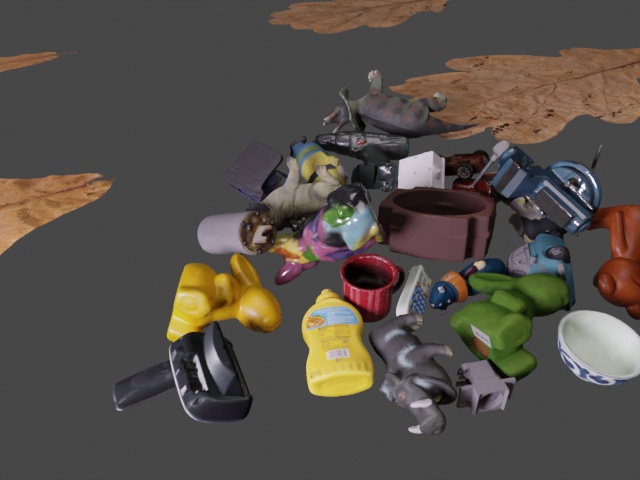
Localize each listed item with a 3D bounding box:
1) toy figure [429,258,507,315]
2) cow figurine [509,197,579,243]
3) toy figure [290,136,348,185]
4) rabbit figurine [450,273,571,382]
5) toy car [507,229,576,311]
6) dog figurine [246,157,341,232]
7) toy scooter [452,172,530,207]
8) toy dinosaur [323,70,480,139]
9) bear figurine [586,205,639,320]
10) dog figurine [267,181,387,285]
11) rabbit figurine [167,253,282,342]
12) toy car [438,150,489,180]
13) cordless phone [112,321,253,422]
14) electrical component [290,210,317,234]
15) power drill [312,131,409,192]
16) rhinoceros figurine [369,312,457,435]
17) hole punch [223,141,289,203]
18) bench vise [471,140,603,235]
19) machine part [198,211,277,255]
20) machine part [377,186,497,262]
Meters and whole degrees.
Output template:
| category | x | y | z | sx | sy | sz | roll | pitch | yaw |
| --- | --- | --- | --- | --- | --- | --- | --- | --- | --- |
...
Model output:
| category | x | y | z | sx | sy | sz | roll | pitch | yaw |
| --- | --- | --- | --- | --- | --- | --- | --- | --- | --- |
| toy figure | 0.247 | 0.077 | 0.917 | 0.154 | 0.064 | 0.058 | -20 | 5 | -17 |
| cow figurine | 0.467 | -0.040 | 1.058 | 0.167 | 0.068 | 0.098 | -7 | 44 | -3 |
| toy figure | -0.009 | -0.159 | 1.207 | 0.089 | 0.082 | 0.180 | -46 | 56 | 1 |
| rabbit figurine | 0.300 | 0.113 | 0.829 | 0.170 | 0.121 | 0.159 | -32 | 25 | -14 |
| toy car | 0.375 | 0.049 | 0.922 | 0.103 | 0.109 | 0.162 | -9 | 26 | 18 |
| dog figurine | -0.048 | -0.051 | 1.074 | 0.173 | 0.121 | 0.190 | 16 | 56 | 23 |
| toy scooter | 0.371 | -0.100 | 1.114 | 0.184 | 0.075 | 0.135 | -1 | 18 | 8 |
| toy dinosaur | 0.200 | -0.321 | 1.394 | 0.405 | 0.131 | 0.192 | 17 | 53 | 15 |
| bear figurine | 0.524 | 0.037 | 0.944 | 0.120 | 0.132 | 0.196 | 32 | 72 | -11 |
| dog figurine | -0.002 | -0.003 | 0.921 | 0.219 | 0.191 | 0.108 | -27 | 83 | 9 |
| rabbit figurine | -0.146 | 0.103 | 0.872 | 0.173 | 0.121 | 0.162 | 13 | 28 | -5 |
| toy car | 0.275 | -0.165 | 1.189 | 0.202 | 0.053 | 0.089 | 3 | 32 | 46 |
| cordless phone | -0.200 | 0.210 | 0.754 | 0.184 | 0.088 | 0.147 | -23 | 43 | -10 |
| electrical component | -0.013 | -0.024 | 1.034 | 0.102 | 0.078 | 0.045 | -9 | 36 | -23 |
| power drill | 0.100 | -0.190 | 1.259 | 0.232 | 0.085 | 0.207 | 0 | 30 | -3 |
| rhinoceros figurine | 0.132 | 0.186 | 0.768 | 0.112 | 0.073 | 0.190 | -10 | 39 | -14 |
| hole punch | -0.133 | -0.139 | 1.196 | 0.142 | 0.092 | 0.116 | 34 | 79 | 32 |
| bench vise | 0.434 | -0.110 | 1.003 | 0.240 | 0.128 | 0.224 | -18 | 47 | -38 |
| machine part | -0.153 | -0.012 | 0.967 | 0.079 | 0.079 | 0.243 | -30 | 16 | -32 |
| machine part | 0.218 | -0.033 | 0.998 | 0.202 | 0.087 | 0.201 | 9 | 22 | 19 |
